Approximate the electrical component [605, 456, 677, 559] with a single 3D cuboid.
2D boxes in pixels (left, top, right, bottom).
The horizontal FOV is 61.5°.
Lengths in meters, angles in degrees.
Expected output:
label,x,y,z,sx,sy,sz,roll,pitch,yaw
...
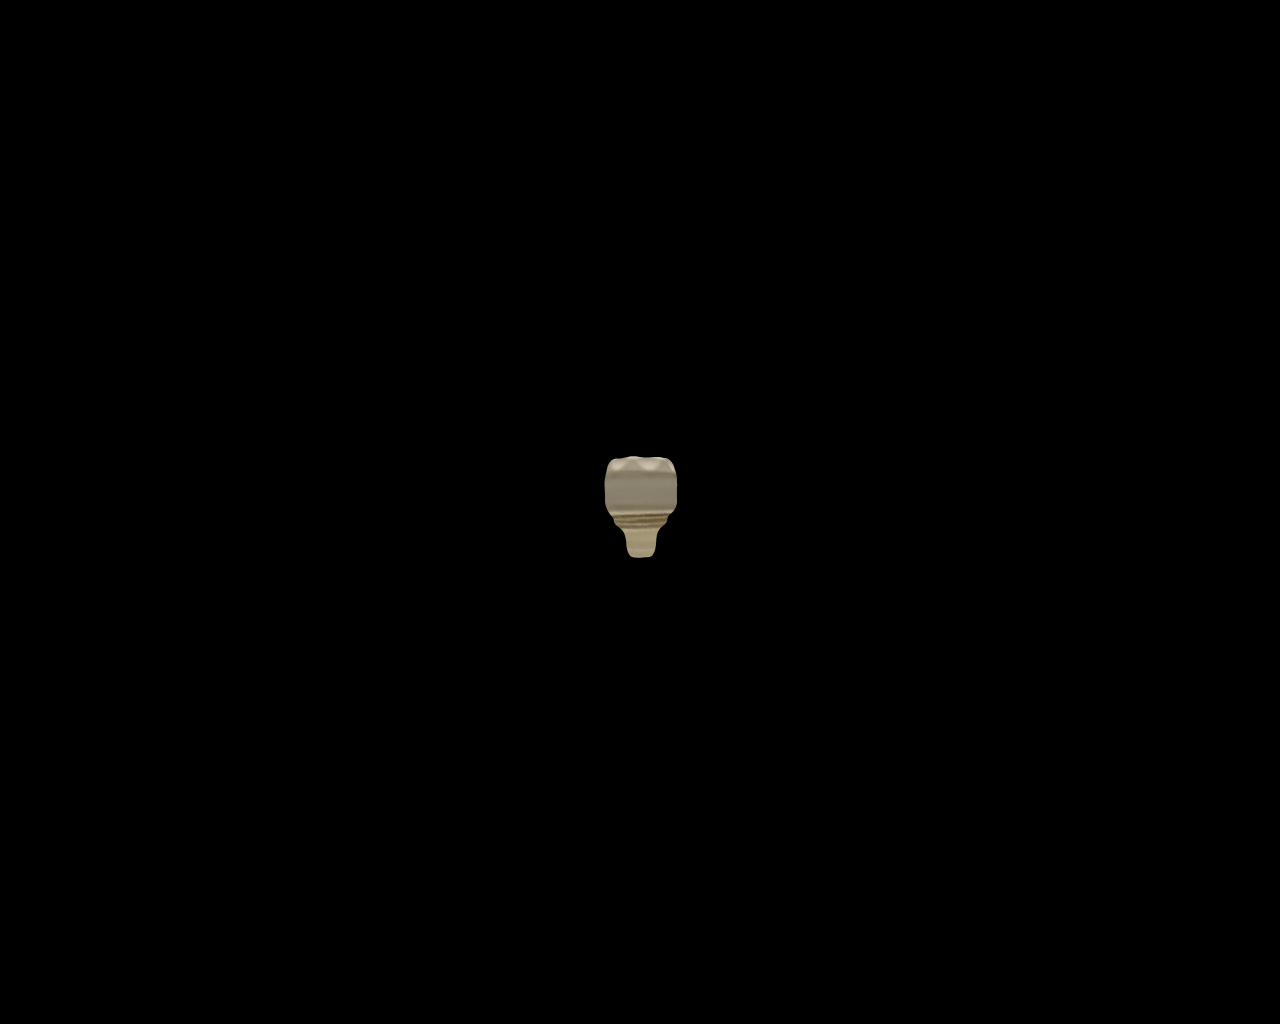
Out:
label,x,y,z,sx,sy,sz,roll,pitch,yaw
electrical component,0.001,-0.003,0.650,0.043,0.062,0.043,0,0,0
